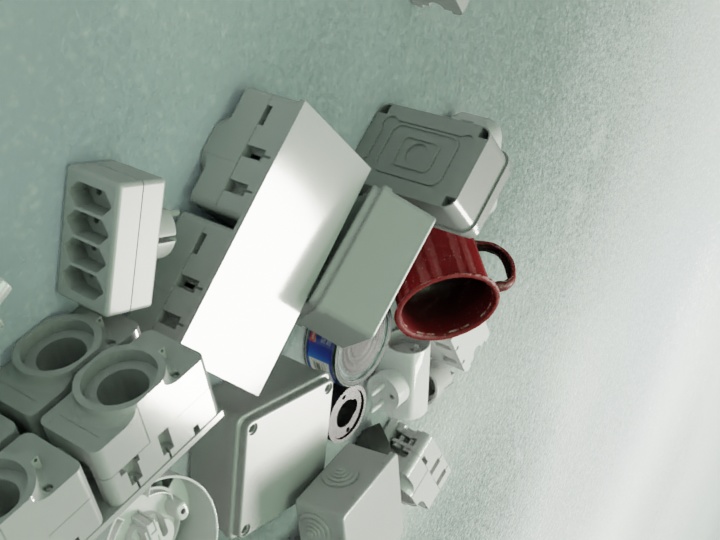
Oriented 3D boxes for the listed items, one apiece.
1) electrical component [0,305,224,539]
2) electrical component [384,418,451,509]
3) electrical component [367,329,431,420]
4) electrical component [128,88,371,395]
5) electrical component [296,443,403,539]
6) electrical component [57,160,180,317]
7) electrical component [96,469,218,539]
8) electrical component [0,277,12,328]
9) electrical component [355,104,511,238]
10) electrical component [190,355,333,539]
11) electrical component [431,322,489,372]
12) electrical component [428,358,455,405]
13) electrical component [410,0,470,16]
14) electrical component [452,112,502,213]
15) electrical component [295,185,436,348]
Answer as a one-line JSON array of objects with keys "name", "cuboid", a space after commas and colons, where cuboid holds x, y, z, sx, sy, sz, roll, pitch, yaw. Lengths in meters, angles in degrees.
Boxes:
[{"name": "electrical component", "cuboid": [-0.185, 0.103, 0.619, 0.186, 0.105, 0.060, -43, 140, -35]}, {"name": "electrical component", "cuboid": [0.048, 0.199, 1.082, 0.055, 0.050, 0.089, -56, 146, -21]}, {"name": "electrical component", "cuboid": [0.033, 0.106, 1.010, 0.079, 0.044, 0.077, -33, 133, -44]}, {"name": "electrical component", "cuboid": [-0.078, -0.020, 0.753, 0.186, 0.060, 0.105, -64, 148, -9]}, {"name": "electrical component", "cuboid": [-0.008, 0.202, 0.882, 0.100, 0.048, 0.099, -42, 135, -47]}, {"name": "electrical component", "cuboid": [-0.141, -0.023, 0.668, 0.076, 0.047, 0.083, -15, 120, -53]}, {"name": "electrical component", "cuboid": [-0.152, 0.186, 0.756, 0.099, 0.064, 0.099, -34, 134, -43]}, {"name": "electrical component", "cuboid": [-0.216, 0.030, 0.588, 0.062, 0.043, 0.043, -58, 147, -20]}, {"name": "electrical component", "cuboid": [0.056, -0.080, 0.872, 0.078, 0.113, 0.057, -61, 145, -12]}, {"name": "electrical component", "cuboid": [-0.078, 0.137, 0.847, 0.109, 0.056, 0.108, -23, 126, -50]}, {"name": "electrical component", "cuboid": [0.081, 0.049, 1.040, 0.050, 0.056, 0.089, -56, 146, -21]}, {"name": "electrical component", "cuboid": [0.070, 0.110, 1.075, 0.046, 0.040, 0.040, -23, 126, -57]}, {"name": "electrical component", "cuboid": [0.059, -0.251, 0.836, 0.055, 0.050, 0.089, -62, 148, -12]}, {"name": "electrical component", "cuboid": [0.089, -0.087, 0.973, 0.059, 0.054, 0.095, -33, 134, -44]}, {"name": "electrical component", "cuboid": [0.000, 0.000, 0.838, 0.108, 0.056, 0.109, -61, -173, -13]}]
